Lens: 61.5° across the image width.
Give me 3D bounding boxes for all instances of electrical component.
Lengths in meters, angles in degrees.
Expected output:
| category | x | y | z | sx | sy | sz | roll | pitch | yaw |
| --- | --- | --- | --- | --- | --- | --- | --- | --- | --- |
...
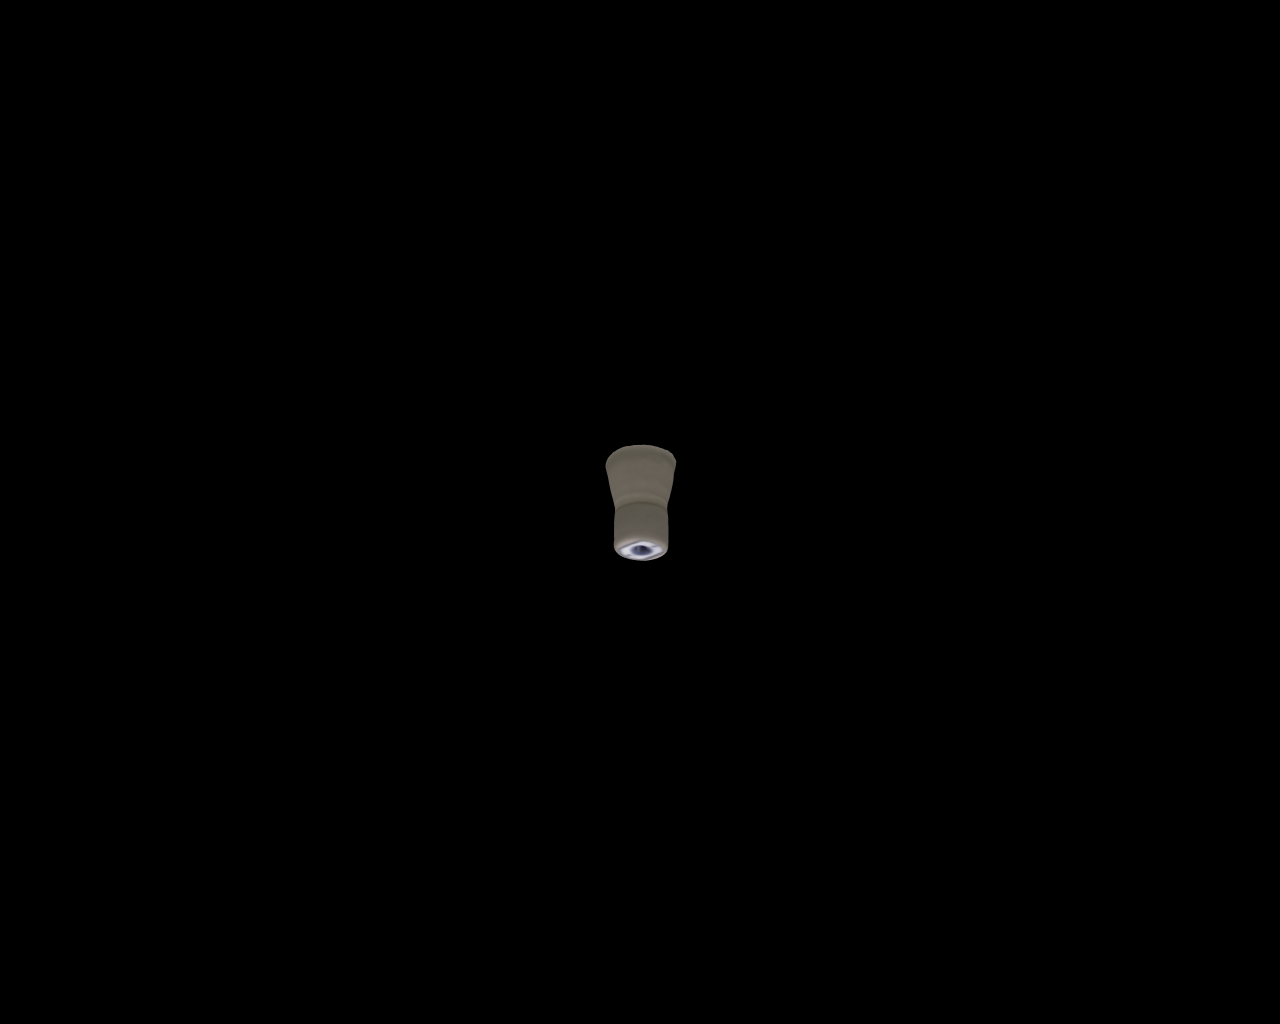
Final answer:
| category | x | y | z | sx | sy | sz | roll | pitch | yaw |
| --- | --- | --- | --- | --- | --- | --- | --- | --- | --- |
| electrical component | 0.001 | -0.003 | 0.650 | 0.044 | 0.065 | 0.044 | 0 | -28 | 0 |
